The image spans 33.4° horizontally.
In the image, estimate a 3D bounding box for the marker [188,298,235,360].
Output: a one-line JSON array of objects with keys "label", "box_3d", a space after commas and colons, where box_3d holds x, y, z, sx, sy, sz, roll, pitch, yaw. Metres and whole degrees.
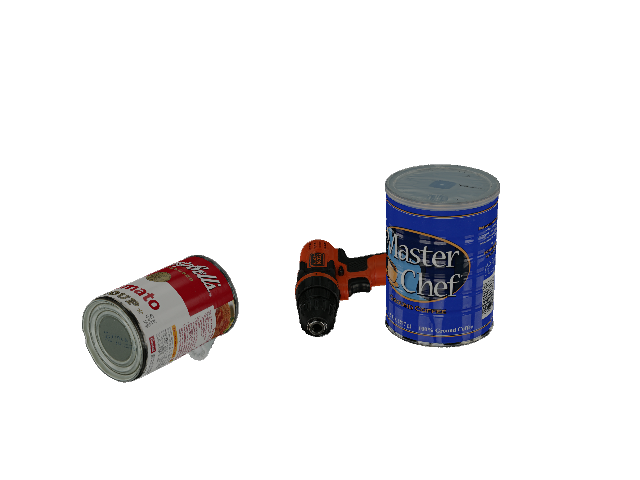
[{"label": "marker", "box_3d": [-0.101, 0.077, 1.017, 0.020, 0.020, 0.121, 0, 23, 10]}]

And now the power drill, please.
[{"label": "power drill", "box_3d": [0.064, 0.051, 1.236, 0.187, 0.057, 0.184, -2, 28, 1]}]

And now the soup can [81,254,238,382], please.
[{"label": "soup can", "box_3d": [-0.121, 0.058, 0.808, 0.069, 0.068, 0.102, 0, 17, 39]}]

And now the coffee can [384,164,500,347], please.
[{"label": "coffee can", "box_3d": [0.110, 0.012, 0.980, 0.103, 0.140, 0.103, -1, 23, 0]}]
